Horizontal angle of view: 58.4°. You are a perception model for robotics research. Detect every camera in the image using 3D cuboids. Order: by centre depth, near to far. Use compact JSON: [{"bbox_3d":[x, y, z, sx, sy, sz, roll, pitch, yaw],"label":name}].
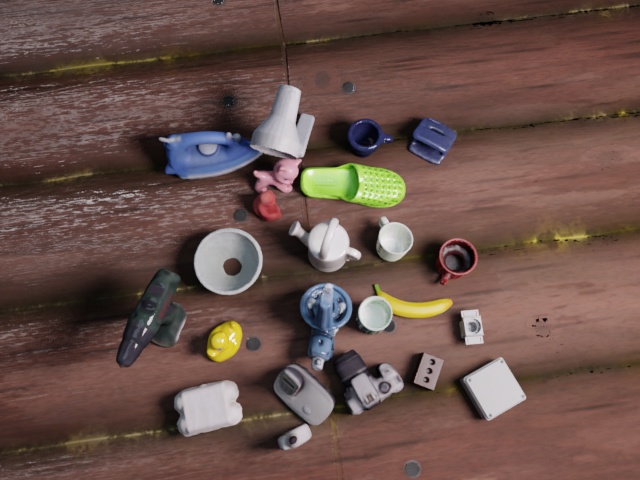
[{"bbox_3d":[0.102,0.318,1.327,0.143,0.101,0.136,-30,76,-9],"label":"camera"}]

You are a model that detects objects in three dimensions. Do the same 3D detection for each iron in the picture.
[{"bbox_3d":[-0.279,-0.241,1.462,0.258,0.141,0.118,-8,74,-3],"label":"iron"}]

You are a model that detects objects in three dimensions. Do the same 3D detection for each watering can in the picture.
[{"bbox_3d":[0.012,0.007,1.367,0.173,0.194,0.101,0,74,0],"label":"watering can"}]

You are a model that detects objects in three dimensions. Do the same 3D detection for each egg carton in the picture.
[{"bbox_3d":[-0.257,0.386,1.320,0.150,0.069,0.107,-14,75,-4],"label":"egg carton"}]

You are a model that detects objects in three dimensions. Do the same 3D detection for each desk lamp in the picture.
[{"bbox_3d":[-0.091,-0.280,1.438,0.118,0.213,0.203,14,74,4],"label":"desk lamp"}]

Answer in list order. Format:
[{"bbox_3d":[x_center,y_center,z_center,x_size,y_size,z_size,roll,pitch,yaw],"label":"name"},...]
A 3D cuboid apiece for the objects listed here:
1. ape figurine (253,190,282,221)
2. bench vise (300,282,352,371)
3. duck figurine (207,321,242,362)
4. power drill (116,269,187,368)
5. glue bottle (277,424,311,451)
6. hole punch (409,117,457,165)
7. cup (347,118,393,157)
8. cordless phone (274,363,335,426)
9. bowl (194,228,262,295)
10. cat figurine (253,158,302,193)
[{"bbox_3d":[-0.134,-0.093,1.447,0.076,0.092,0.078,11,74,3],"label":"ape figurine"},{"bbox_3d":[0.020,0.185,1.302,0.121,0.220,0.207,-9,74,-3],"label":"bench vise"},{"bbox_3d":[-0.231,0.237,1.354,0.077,0.086,0.105,33,76,9],"label":"duck figurine"},{"bbox_3d":[-0.374,0.186,1.303,0.075,0.208,0.230,17,75,5],"label":"power drill"},{"bbox_3d":[-0.058,0.436,1.254,0.078,0.173,0.037,-26,75,-7],"label":"glue bottle"},{"bbox_3d":[0.297,-0.271,1.503,0.108,0.091,0.101,28,76,7],"label":"hole punch"},{"bbox_3d":[0.128,-0.255,1.495,0.117,0.095,0.092,5,74,1],"label":"cup"},{"bbox_3d":[-0.035,0.341,1.275,0.147,0.185,0.094,38,77,10],"label":"cordless phone"},{"bbox_3d":[-0.221,0.060,1.411,0.167,0.075,0.167,0,74,0],"label":"bowl"},{"bbox_3d":[-0.108,-0.169,1.456,0.128,0.118,0.067,-4,74,-2],"label":"cat figurine"}]
